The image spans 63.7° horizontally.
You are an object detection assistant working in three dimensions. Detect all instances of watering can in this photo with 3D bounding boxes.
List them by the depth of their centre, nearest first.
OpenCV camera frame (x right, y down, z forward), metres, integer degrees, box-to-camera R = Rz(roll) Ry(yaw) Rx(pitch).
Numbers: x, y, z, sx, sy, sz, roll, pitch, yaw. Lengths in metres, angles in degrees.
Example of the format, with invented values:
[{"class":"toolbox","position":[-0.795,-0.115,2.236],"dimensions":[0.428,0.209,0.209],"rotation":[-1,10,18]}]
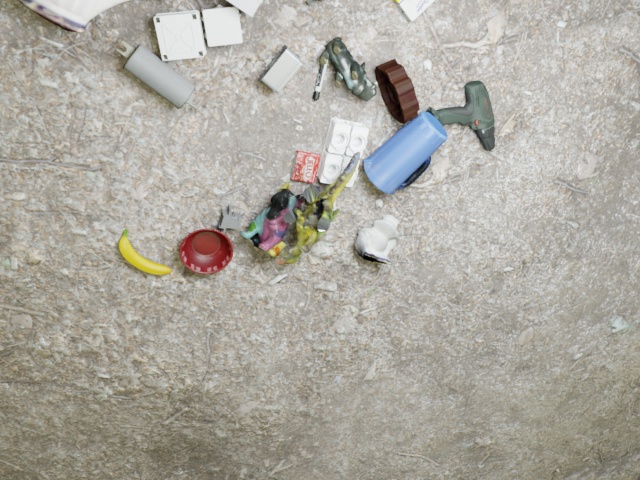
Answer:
[{"class":"watering can","position":[-0.539,-0.580,1.188],"dimensions":[0.345,0.106,0.221],"rotation":[26,110,-24]}]

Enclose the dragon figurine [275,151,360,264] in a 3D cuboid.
[{"class":"dragon figurine","position":[0.005,-0.077,1.539],"dimensions":[0.123,0.242,0.410],"rotation":[41,92,8]}]

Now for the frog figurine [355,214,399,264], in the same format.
[{"class":"frog figurine","position":[0.188,-0.009,1.685],"dimensions":[0.137,0.121,0.161],"rotation":[18,77,-12]}]
